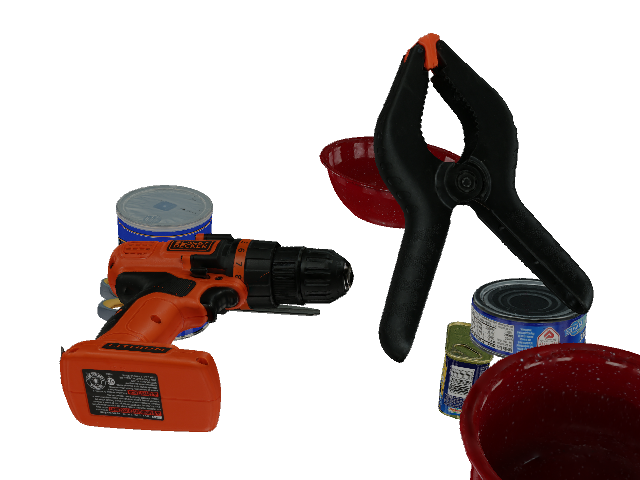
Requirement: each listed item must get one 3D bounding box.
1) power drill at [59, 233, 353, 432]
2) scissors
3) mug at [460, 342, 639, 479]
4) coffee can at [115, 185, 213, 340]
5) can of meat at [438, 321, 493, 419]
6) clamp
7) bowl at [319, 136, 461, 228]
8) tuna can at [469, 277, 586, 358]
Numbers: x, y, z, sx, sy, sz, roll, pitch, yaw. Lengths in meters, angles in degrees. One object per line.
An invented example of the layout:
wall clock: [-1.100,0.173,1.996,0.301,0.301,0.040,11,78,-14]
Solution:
power drill: [-0.080,0.055,0.730,0.184,0.057,0.187,-1,25,13]
scissors: [-0.109,0.062,0.948,0.202,0.016,0.096,9,19,13]
mug: [0.108,0.099,0.390,0.117,0.081,0.093,5,36,9]
coffee can: [-0.169,0.024,1.164,0.103,0.140,0.103,3,27,-2]
can of meat: [0.175,0.159,1.296,0.057,0.084,0.102,9,21,6]
clamp: [0.065,-0.020,0.569,0.120,0.171,0.039,-22,-2,-18]
bowl: [0.077,-0.055,1.099,0.162,0.055,0.162,5,24,-3]
tuna can: [0.155,0.058,0.795,0.086,0.034,0.086,0,19,0]
